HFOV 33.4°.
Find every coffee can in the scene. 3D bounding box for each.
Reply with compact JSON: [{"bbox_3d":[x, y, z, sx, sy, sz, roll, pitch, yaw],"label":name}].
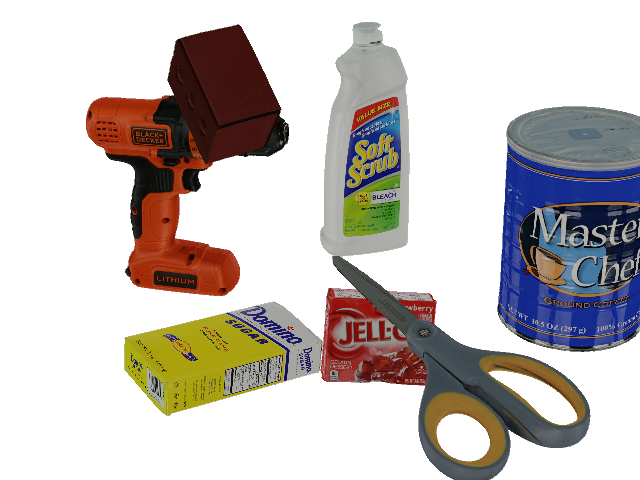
[{"bbox_3d":[0.177,-0.010,0.736,0.103,0.140,0.103,-2,27,1],"label":"coffee can"}]

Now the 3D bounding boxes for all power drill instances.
[{"bbox_3d":[-0.116,-0.042,0.978,0.184,0.188,0.057,6,30,13],"label":"power drill"}]

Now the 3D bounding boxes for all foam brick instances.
[{"bbox_3d":[-0.070,-0.105,0.764,0.051,0.078,0.053,-18,-20,-22],"label":"foam brick"}]

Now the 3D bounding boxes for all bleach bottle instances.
[{"bbox_3d":[0.046,-0.111,1.168,0.102,0.251,0.068,-7,25,-9],"label":"bleach bottle"}]

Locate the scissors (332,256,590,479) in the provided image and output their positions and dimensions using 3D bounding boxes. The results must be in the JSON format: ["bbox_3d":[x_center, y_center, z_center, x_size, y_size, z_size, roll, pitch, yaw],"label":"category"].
[{"bbox_3d":[0.052,0.069,0.594,0.202,0.016,0.096,25,49,36],"label":"scissors"}]

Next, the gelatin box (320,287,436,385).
[{"bbox_3d":[0.047,0.079,0.876,0.089,0.073,0.030,3,13,-5],"label":"gelatin box"}]

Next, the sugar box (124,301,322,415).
[{"bbox_3d":[-0.096,0.113,1.061,0.175,0.048,0.093,-15,33,-31],"label":"sugar box"}]
